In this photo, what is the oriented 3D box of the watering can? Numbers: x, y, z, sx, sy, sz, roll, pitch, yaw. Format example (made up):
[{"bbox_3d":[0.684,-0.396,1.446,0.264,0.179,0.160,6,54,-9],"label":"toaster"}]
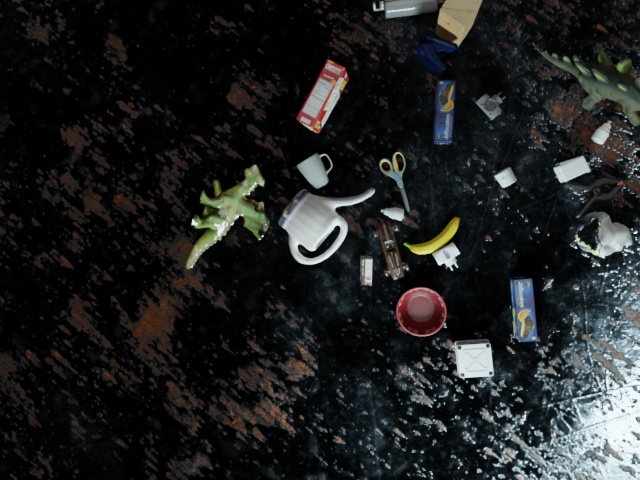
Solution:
[{"bbox_3d":[0.005,-0.086,1.708,0.225,0.104,0.346,39,97,6],"label":"watering can"}]

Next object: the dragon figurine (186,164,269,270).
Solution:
[{"bbox_3d":[-0.297,-0.068,1.763,0.243,0.123,0.408,16,95,0],"label":"dragon figurine"}]

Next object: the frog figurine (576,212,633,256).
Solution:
[{"bbox_3d":[0.878,-0.021,1.591,0.160,0.121,0.138,-6,81,-27],"label":"frog figurine"}]
